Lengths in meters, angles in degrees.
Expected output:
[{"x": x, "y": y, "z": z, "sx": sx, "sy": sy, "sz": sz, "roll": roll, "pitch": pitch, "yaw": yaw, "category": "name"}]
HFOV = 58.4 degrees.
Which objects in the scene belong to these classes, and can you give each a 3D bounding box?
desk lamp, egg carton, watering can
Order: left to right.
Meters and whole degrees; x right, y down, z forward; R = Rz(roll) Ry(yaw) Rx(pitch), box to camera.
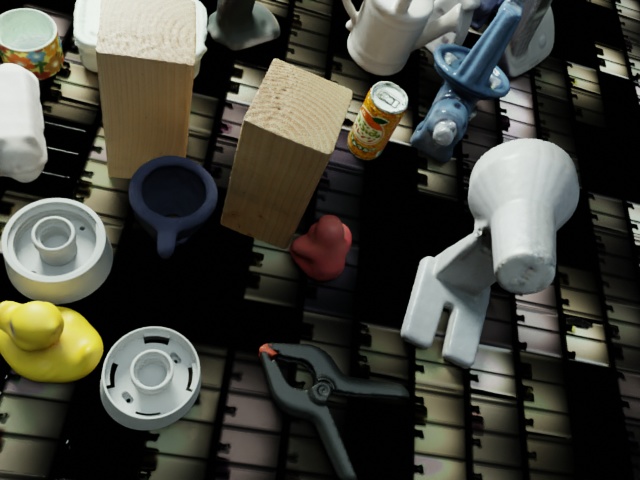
[{"x": -0.369, "y": -0.132, "z": 0.644, "sx": 0.107, "sy": 0.069, "sz": 0.150, "roll": -10, "pitch": 66, "yaw": -21, "category": "egg carton"}, {"x": 0.122, "y": -0.343, "z": 0.834, "sx": 0.173, "sy": 0.194, "sz": 0.101, "roll": 0, "pitch": 63, "yaw": -17, "category": "watering can"}, {"x": 0.200, "y": 0.016, "z": 0.657, "sx": 0.118, "sy": 0.213, "sz": 0.203, "roll": 24, "pitch": 59, "yaw": -4, "category": "desk lamp"}]

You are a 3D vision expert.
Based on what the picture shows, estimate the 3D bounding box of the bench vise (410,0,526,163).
[{"x": 0.217, "y": -0.218, "z": 0.782, "sx": 0.121, "sy": 0.219, "sz": 0.207, "roll": 12, "pitch": 60, "yaw": -10, "category": "bench vise"}]

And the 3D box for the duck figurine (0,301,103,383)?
[{"x": -0.263, "y": 0.091, "z": 0.550, "sx": 0.104, "sy": 0.086, "sz": 0.077, "roll": 24, "pitch": 59, "yaw": -4, "category": "duck figurine"}]

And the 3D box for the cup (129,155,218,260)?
[{"x": -0.164, "y": -0.020, "z": 0.634, "sx": 0.092, "sy": 0.095, "sz": 0.117, "roll": 6, "pitch": 61, "yaw": -14, "category": "cup"}]

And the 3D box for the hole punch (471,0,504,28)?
[{"x": 0.277, "y": -0.443, "z": 0.995, "sx": 0.101, "sy": 0.091, "sz": 0.109, "roll": 33, "pitch": 59, "yaw": 2, "category": "hole punch"}]

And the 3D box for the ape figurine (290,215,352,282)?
[{"x": 0.006, "y": 0.002, "z": 0.676, "sx": 0.078, "sy": 0.092, "sz": 0.076, "roll": 0, "pitch": 63, "yaw": -17, "category": "ape figurine"}]

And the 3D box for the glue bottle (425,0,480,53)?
[{"x": 0.212, "y": -0.363, "z": 0.884, "sx": 0.037, "sy": 0.173, "sz": 0.078, "roll": -34, "pitch": 76, "yaw": -29, "category": "glue bottle"}]

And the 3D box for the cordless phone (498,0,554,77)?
[{"x": 0.353, "y": -0.364, "z": 0.922, "sx": 0.148, "sy": 0.185, "sz": 0.094, "roll": -37, "pitch": 78, "yaw": -29, "category": "cordless phone"}]

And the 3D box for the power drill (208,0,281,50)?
[{"x": -0.083, "y": -0.367, "z": 0.775, "sx": 0.230, "sy": 0.208, "sz": 0.075, "roll": -29, "pitch": 74, "yaw": -27, "category": "power drill"}]
